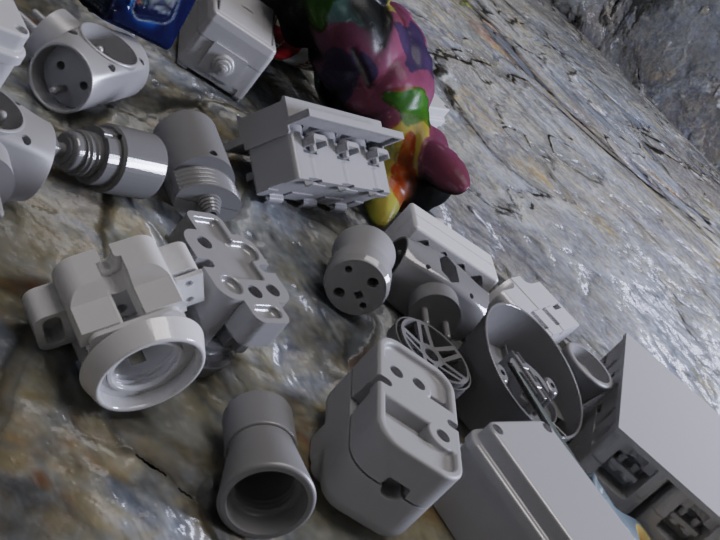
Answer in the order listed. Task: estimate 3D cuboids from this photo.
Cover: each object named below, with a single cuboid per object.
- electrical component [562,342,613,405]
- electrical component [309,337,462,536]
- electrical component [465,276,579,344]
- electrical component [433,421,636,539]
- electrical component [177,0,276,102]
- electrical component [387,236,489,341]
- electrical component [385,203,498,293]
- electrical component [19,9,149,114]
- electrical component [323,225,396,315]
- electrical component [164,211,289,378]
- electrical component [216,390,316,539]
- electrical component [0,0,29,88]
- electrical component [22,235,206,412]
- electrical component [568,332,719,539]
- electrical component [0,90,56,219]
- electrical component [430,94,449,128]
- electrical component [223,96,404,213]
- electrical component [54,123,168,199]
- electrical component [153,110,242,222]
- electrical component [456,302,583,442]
[{"bbox_3d":[0.151,0.087,0.793,0.045,0.055,0.045,34,24,-17],"label":"electrical component"},{"bbox_3d":[0.013,0.089,0.565,0.054,0.059,0.095,35,24,-16],"label":"electrical component"},{"bbox_3d":[0.122,0.043,0.833,0.055,0.050,0.089,49,24,17],"label":"electrical component"},{"bbox_3d":[0.100,0.144,0.608,0.078,0.057,0.113,9,38,-52],"label":"electrical component"},{"bbox_3d":[-0.106,-0.188,0.871,0.062,0.061,0.096,30,25,-25],"label":"electrical component"},{"bbox_3d":[0.052,0.023,0.766,0.077,0.043,0.079,33,24,-19],"label":"electrical component"},{"bbox_3d":[0.057,-0.016,0.838,0.083,0.047,0.075,32,25,-22],"label":"electrical component"},{"bbox_3d":[-0.183,-0.138,0.681,0.079,0.044,0.077,42,23,1],"label":"electrical component"},{"bbox_3d":[0.000,0.000,0.724,0.045,0.045,0.055,37,23,-11],"label":"electrical component"},{"bbox_3d":[-0.079,0.017,0.551,0.058,0.057,0.078,6,41,-54],"label":"electrical component"},{"bbox_3d":[-0.046,0.087,0.501,0.044,0.044,0.065,31,20,-24],"label":"electrical component"},{"bbox_3d":[-0.239,-0.147,0.591,0.078,0.057,0.113,13,35,-48],"label":"electrical component"},{"bbox_3d":[-0.104,0.026,0.486,0.078,0.058,0.057,-20,58,-20],"label":"electrical component"},{"bbox_3d":[0.216,0.133,0.806,0.105,0.060,0.186,42,22,0],"label":"electrical component"},{"bbox_3d":[-0.189,-0.054,0.520,0.077,0.044,0.079,19,31,-42],"label":"electrical component"},{"bbox_3d":[0.027,-0.160,1.038,0.078,0.057,0.113,49,24,17],"label":"electrical component"},{"bbox_3d":[-0.030,-0.082,0.790,0.121,0.079,0.063,3,73,-56],"label":"electrical component"},{"bbox_3d":[-0.146,-0.064,0.613,0.078,0.040,0.040,7,40,-54],"label":"electrical component"},{"bbox_3d":[-0.101,-0.059,0.671,0.043,0.043,0.081,22,29,-38],"label":"electrical component"},{"bbox_3d":[0.105,0.079,0.722,0.099,0.064,0.099,34,23,-17],"label":"electrical component"}]
